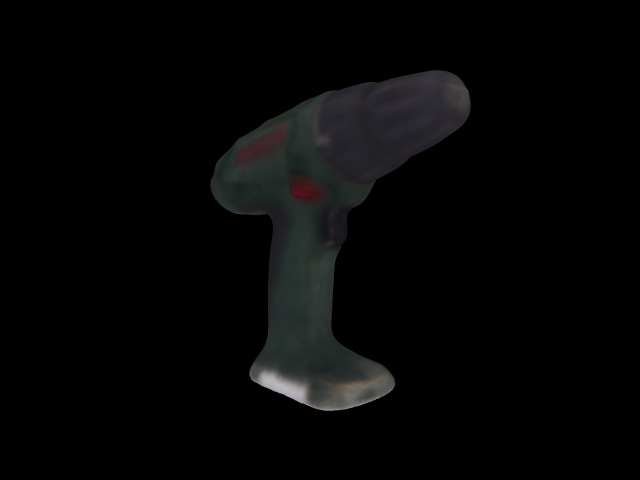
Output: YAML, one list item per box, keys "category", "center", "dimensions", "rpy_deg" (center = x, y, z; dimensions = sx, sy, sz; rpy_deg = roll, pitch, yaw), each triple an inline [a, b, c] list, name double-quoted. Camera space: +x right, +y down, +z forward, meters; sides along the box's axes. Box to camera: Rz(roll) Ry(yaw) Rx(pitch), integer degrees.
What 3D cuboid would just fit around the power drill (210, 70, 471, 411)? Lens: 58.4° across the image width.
- category: "power drill"
  center: [0.004, 0.001, 0.400]
  dimensions: [0.076, 0.208, 0.228]
  rpy_deg: [-6, 9, -42]
